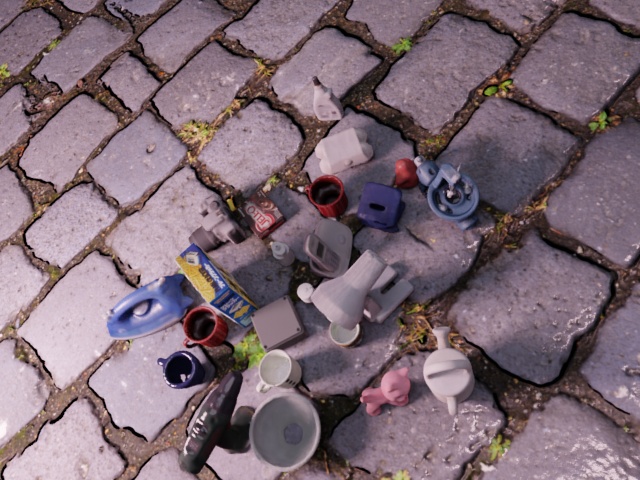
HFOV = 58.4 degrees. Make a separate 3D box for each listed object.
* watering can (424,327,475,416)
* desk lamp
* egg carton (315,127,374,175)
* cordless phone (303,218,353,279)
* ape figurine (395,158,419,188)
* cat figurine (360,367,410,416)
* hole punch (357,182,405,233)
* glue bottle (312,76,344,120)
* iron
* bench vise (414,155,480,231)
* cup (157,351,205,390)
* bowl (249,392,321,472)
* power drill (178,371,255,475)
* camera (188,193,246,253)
[{"bbox_3d":[0.263,0.270,1.192,0.101,0.194,0.172,-29,62,3],"label":"watering can"},{"bbox_3d":[0.096,0.116,1.298,0.203,0.214,0.117,-44,62,-6],"label":"desk lamp"},{"bbox_3d":[0.065,-0.238,1.545,0.150,0.069,0.107,-21,63,7],"label":"egg carton"},{"bbox_3d":[0.013,0.005,1.388,0.094,0.185,0.147,1,67,17],"label":"cordless phone"},{"bbox_3d":[0.217,-0.177,1.461,0.076,0.092,0.078,32,79,26],"label":"ape figurine"},{"bbox_3d":[0.146,0.327,1.244,0.127,0.118,0.067,-24,62,5],"label":"cat figurine"},{"bbox_3d":[0.153,-0.081,1.438,0.108,0.091,0.101,17,73,22],"label":"hole punch"},{"bbox_3d":[0.010,-0.391,1.570,0.078,0.173,0.037,2,67,17],"label":"glue bottle"},{"bbox_3d":[-0.467,0.175,1.478,0.258,0.142,0.118,-30,62,2],"label":"iron"},{"bbox_3d":[0.282,-0.129,1.348,0.206,0.220,0.121,34,80,26],"label":"bench vise"},{"bbox_3d":[-0.334,0.321,1.401,0.117,0.095,0.092,14,72,22],"label":"cup"},{"bbox_3d":[-0.070,0.432,1.286,0.167,0.075,0.167,-6,65,14],"label":"bowl"},{"bbox_3d":[-0.209,0.404,1.263,0.075,0.209,0.230,26,76,25],"label":"power drill"},{"bbox_3d":[-0.295,-0.037,1.544,0.137,0.101,0.143,-36,62,-1],"label":"camera"}]
